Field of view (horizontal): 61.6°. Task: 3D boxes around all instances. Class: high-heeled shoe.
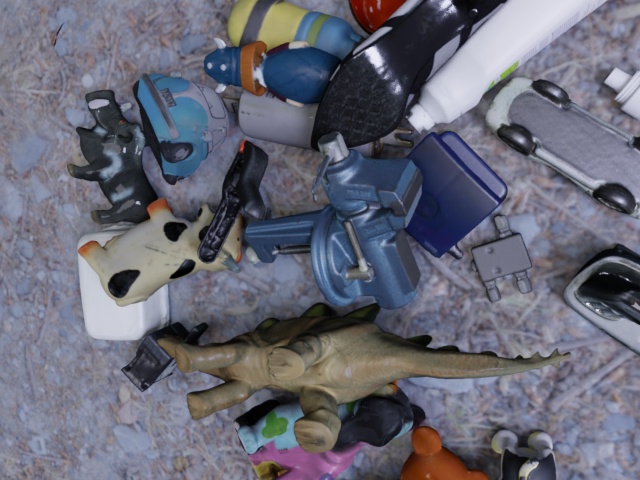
[{"bbox_3d":[0.085,-0.194,0.553,0.249,0.145,0.086,-31,114,36],"label":"high-heeled shoe"}]

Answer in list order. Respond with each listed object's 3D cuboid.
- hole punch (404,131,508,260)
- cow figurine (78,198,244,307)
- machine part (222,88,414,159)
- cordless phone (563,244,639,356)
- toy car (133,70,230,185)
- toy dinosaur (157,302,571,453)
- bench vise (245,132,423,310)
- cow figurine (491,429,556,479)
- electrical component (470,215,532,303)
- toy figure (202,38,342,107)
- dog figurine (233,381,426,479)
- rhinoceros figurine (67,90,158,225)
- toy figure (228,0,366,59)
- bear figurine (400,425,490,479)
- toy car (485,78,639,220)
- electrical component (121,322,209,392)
[{"bbox_3d":[0.133,-0.050,0.597,0.142,0.092,0.116,46,111,6],"label":"hole punch"},{"bbox_3d":[-0.185,0.016,0.686,0.195,0.085,0.127,-32,87,-13],"label":"cow figurine"},{"bbox_3d":[-0.007,-0.145,0.639,0.243,0.079,0.079,16,100,17],"label":"machine part"},{"bbox_3d":[0.315,0.071,0.494,0.147,0.184,0.088,36,101,13],"label":"cordless phone"},{"bbox_3d":[-0.165,-0.141,0.676,0.103,0.161,0.109,-23,76,-17],"label":"toy car"},{"bbox_3d":[0.011,0.129,0.590,0.472,0.198,0.105,2,105,29],"label":"toy dinosaur"},{"bbox_3d":[0.002,-0.010,0.605,0.241,0.129,0.223,-5,137,33],"label":"bench vise"},{"bbox_3d":[0.223,0.304,0.593,0.068,0.098,0.167,5,97,12],"label":"cow figurine"},{"bbox_3d":[0.204,0.021,0.612,0.063,0.021,0.094,-19,89,20],"label":"electrical component"},{"bbox_3d":[-0.052,-0.183,0.588,0.155,0.057,0.064,12,86,15],"label":"toy figure"},{"bbox_3d":[0.014,0.226,0.661,0.219,0.191,0.108,-22,84,-15],"label":"dog figurine"},{"bbox_3d":[-0.282,-0.110,0.740,0.112,0.073,0.190,-20,89,21],"label":"rhinoceros figurine"},{"bbox_3d":[-0.023,-0.235,0.635,0.180,0.082,0.089,17,105,18],"label":"toy figure"},{"bbox_3d":[0.104,0.319,0.642,0.120,0.132,0.196,35,87,11],"label":"bear figurine"},{"bbox_3d":[0.271,-0.098,0.561,0.202,0.056,0.073,35,99,11],"label":"toy car"},{"bbox_3d":[-0.209,0.147,0.738,0.048,0.075,0.119,43,111,10],"label":"electrical component"}]
